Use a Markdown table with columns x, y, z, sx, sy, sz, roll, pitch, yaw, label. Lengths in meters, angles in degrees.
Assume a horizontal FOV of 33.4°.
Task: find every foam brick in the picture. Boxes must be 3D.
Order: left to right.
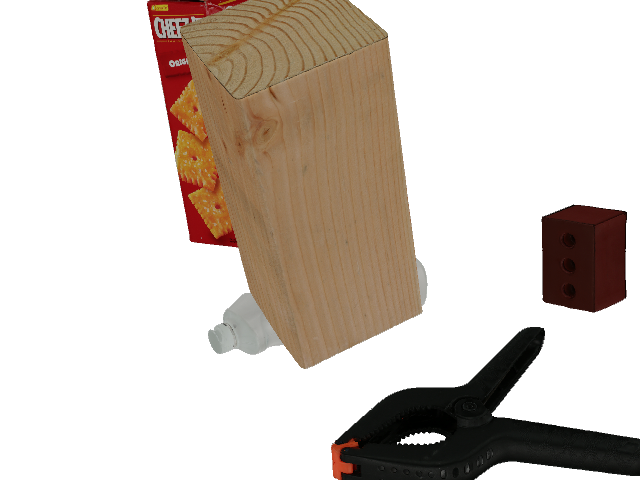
| x | y | z | sx | sy | sz | roll | pitch | yaw | label |
| --- | --- | --- | --- | --- | --- | --- | --- | --- | --- |
| 0.220 | 0.014 | 0.892 | 0.053 | 0.078 | 0.051 | 11 | 23 | 44 | foam brick |

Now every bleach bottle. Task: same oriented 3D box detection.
| x | y | z | sx | sy | sz | roll | pitch | yaw | label |
| --- | --- | --- | --- | --- | --- | --- | --- | --- | --- |
| -0.007 | 0.074 | 1.207 | 0.250 | 0.068 | 0.103 | -21 | 37 | -28 | bleach bottle |

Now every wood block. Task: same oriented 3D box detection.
| x | y | z | sx | sy | sz | roll | pitch | yaw | label |
| --- | --- | --- | --- | --- | --- | --- | --- | --- | --- |
| -0.007 | -0.035 | 0.637 | 0.090 | 0.206 | 0.090 | -24 | 43 | -13 | wood block |

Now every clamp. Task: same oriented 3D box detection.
| x | y | z | sx | sy | sz | roll | pitch | yaw | label |
| --- | --- | --- | --- | --- | --- | --- | --- | --- | --- |
| 0.106 | 0.124 | 0.754 | 0.210 | 0.036 | 0.164 | -9 | 29 | -8 | clamp |

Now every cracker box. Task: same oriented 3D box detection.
| x | y | z | sx | sy | sz | roll | pitch | yaw | label |
| --- | --- | --- | --- | --- | --- | --- | --- | --- | --- |
| -0.060 | -0.122 | 0.947 | 0.072 | 0.214 | 0.163 | 7 | 25 | 31 | cracker box |
